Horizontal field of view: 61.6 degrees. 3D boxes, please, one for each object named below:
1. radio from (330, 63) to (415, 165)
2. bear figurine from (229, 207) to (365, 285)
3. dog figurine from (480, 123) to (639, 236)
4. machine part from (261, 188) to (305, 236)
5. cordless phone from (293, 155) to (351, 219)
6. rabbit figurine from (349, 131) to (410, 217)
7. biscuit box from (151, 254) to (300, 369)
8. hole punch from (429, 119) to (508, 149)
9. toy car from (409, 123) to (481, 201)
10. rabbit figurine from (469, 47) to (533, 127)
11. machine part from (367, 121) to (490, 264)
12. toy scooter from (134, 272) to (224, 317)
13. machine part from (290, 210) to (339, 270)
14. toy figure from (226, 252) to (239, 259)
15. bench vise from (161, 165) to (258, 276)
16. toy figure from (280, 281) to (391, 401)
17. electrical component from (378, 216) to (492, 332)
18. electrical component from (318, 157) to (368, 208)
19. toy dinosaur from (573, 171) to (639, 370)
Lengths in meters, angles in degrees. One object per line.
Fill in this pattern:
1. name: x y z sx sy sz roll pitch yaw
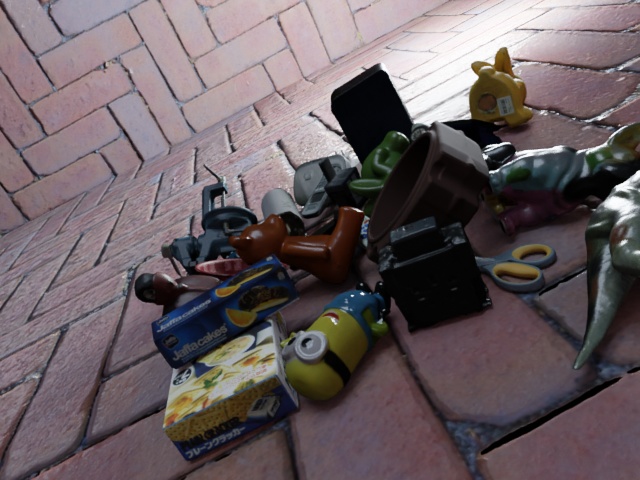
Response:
1. radio: 0.122 -0.222 1.087 0.131 0.229 0.073 -26 23 16
2. bear figurine: -0.038 -0.002 0.872 0.196 0.120 0.132 17 76 8
3. dog figurine: 0.343 -0.097 0.763 0.219 0.108 0.192 -18 23 11
4. machine part: -0.081 -0.050 1.135 0.079 0.079 0.243 -27 23 1
5. cordless phone: -0.013 -0.096 1.156 0.147 0.088 0.184 -8 35 36
6. rabbit figurine: 0.132 -0.115 0.989 0.159 0.121 0.170 -31 21 -1
7. biscuit box: -0.132 0.098 0.752 0.203 0.059 0.063 -30 24 -9
8. hole punch: 0.279 -0.181 1.037 0.116 0.092 0.142 -7 3 -41
9. toy car: 0.219 -0.138 0.943 0.056 0.073 0.202 -37 45 13
10. rabbit figurine: 0.373 -0.308 1.122 0.122 0.162 0.173 -21 4 44
11. machine part: 0.149 -0.060 0.788 0.201 0.087 0.201 -58 12 30
12. toy scooter: -0.198 0.104 0.860 0.135 0.183 0.075 -8 52 11
13. machine part: -0.002 -0.003 0.976 0.139 0.039 0.084 -40 11 31
14. toy figure: -0.189 0.076 1.023 0.064 0.057 0.154 4 32 26
15. bench vise: -0.231 -0.034 1.159 0.224 0.128 0.241 -15 58 10
16. toy figure: 0.029 0.123 0.680 0.180 0.089 0.082 -36 -4 -40
17. electrical component: 0.138 0.038 0.668 0.115 0.134 0.058 -23 23 15
18. electrical component: 0.047 -0.115 1.082 0.048 0.119 0.075 -8 28 38
19. toy dinosaur: 0.378 -0.028 0.585 0.405 0.131 0.192 -33 12 -2
